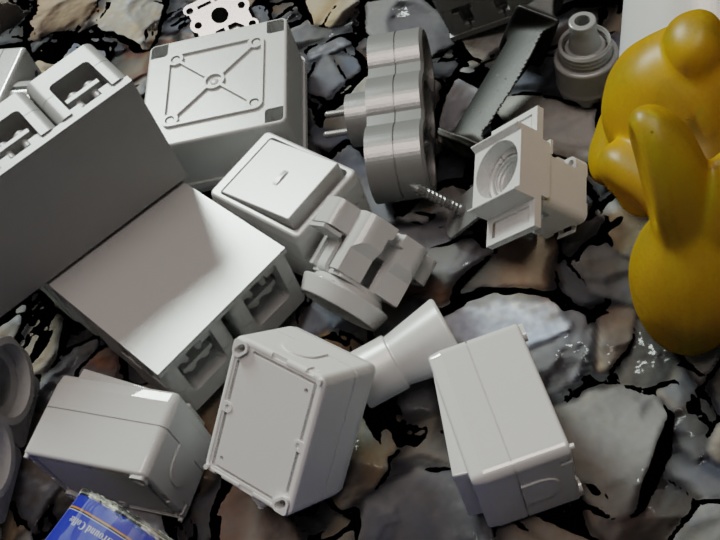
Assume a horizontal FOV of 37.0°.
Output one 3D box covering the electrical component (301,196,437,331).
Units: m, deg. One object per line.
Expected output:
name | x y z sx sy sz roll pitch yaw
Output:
electrical component | 0.000 0.000 0.649 0.057 0.078 0.058 -61 24 -8

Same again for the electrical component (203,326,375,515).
electrical component | -0.038 0.086 0.591 0.062 0.061 0.096 23 106 29

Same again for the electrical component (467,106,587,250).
electrical component | 0.103 -0.051 0.650 0.042 0.064 0.081 -27 50 51

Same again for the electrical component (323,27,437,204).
electrical component | 0.011 -0.104 0.730 0.074 0.052 0.138 -7 53 12

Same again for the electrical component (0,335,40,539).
electrical component | -0.244 0.110 0.629 0.062 0.089 0.150 -6 54 13

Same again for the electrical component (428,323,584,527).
electrical component | 0.072 0.078 0.572 0.061 0.061 0.096 -20 52 2

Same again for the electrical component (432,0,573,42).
electrical component | 0.139 -0.249 0.767 0.186 0.060 0.105 -15 51 22

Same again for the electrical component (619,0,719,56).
electrical component | 0.214 -0.157 0.662 0.108 0.108 0.060 -1 93 16

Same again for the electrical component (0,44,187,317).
electrical component | -0.196 -0.056 0.657 0.150 0.089 0.062 -39 54 -12

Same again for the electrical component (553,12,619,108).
electrical component | 0.149 -0.141 0.708 0.043 0.062 0.043 -8 53 11

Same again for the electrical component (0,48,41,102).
electrical component | -0.263 -0.128 0.836 0.076 0.047 0.083 0 55 17

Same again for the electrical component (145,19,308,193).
electrical component | -0.095 -0.116 0.770 0.109 0.056 0.108 -10 53 10

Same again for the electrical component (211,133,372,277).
electrical component | -0.049 -0.045 0.701 0.096 0.061 0.061 27 66 31

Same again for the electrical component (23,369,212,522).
electrical component | -0.142 0.099 0.624 0.096 0.061 0.061 6 57 21

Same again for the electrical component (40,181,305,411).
electrical component | -0.138 -0.001 0.697 0.186 0.060 0.105 32 69 33

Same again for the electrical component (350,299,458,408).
electrical component | 0.024 0.051 0.621 0.065 0.044 0.044 -29 52 2
